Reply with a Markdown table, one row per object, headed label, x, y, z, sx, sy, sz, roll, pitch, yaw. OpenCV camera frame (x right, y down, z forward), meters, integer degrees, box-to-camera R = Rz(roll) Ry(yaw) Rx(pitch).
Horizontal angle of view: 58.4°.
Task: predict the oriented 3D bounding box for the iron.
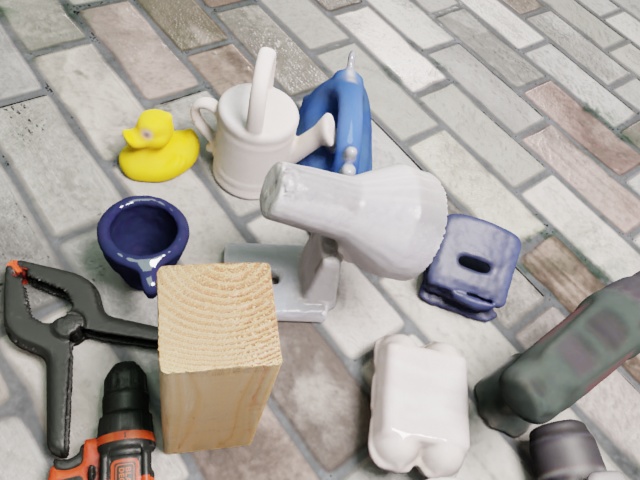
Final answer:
| label | x | y | z | sx | sy | sz | roll | pitch | yaw |
| --- | --- | --- | --- | --- | --- | --- | --- | --- | --- |
| iron | 0.028 | -0.120 | 0.749 | 0.119 | 0.141 | 0.258 | 7 | 54 | -10 |

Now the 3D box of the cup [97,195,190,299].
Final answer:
| label | x | y | z | sx | sy | sz | roll | pitch | yaw |
| --- | --- | --- | --- | --- | --- | --- | --- | --- | --- |
| cup | -0.186 | 0.024 | 0.618 | 0.092 | 0.095 | 0.117 | -7 | 58 | -20 |

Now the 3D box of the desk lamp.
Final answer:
| label | x | y | z | sx | sy | sz | roll | pitch | yaw |
| --- | --- | --- | --- | --- | --- | --- | --- | --- | --- |
| desk lamp | 0.006 | 0.002 | 0.611 | 0.203 | 0.213 | 0.118 | 2 | 55 | -13 |

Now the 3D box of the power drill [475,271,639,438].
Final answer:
| label | x | y | z | sx | sy | sz | roll | pitch | yaw |
| --- | --- | --- | --- | --- | --- | --- | --- | --- | --- |
| power drill | 0.257 | 0.123 | 0.598 | 0.230 | 0.208 | 0.075 | -27 | 66 | -29 |

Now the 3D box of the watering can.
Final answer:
| label | x | y | z | sx | sy | sz | roll | pitch | yaw |
| --- | --- | --- | --- | --- | --- | --- | --- | --- | --- |
| watering can | -0.069 | -0.148 | 0.709 | 0.173 | 0.194 | 0.101 | -4 | 57 | -18 |

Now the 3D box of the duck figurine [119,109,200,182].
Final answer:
| label | x | y | z | sx | sy | sz | roll | pitch | yaw |
| --- | --- | --- | --- | --- | --- | --- | --- | --- | --- |
| duck figurine | -0.203 | -0.129 | 0.727 | 0.105 | 0.086 | 0.077 | -20 | 63 | -27 |

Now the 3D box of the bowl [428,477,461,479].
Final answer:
| label | x | y | z | sx | sy | sz | roll | pitch | yaw |
| --- | --- | --- | --- | --- | --- | --- | --- | --- | --- |
| bowl | 0.114 | 0.307 | 0.513 | 0.167 | 0.074 | 0.167 | 7 | 54 | -10 |

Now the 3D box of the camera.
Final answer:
| label | x | y | z | sx | sy | sz | roll | pitch | yaw |
| --- | --- | --- | --- | --- | --- | --- | --- | --- | --- |
| camera | 0.280 | 0.254 | 0.579 | 0.143 | 0.101 | 0.136 | 2 | 55 | -14 |

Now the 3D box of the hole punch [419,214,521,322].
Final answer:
| label | x | y | z | sx | sy | sz | roll | pitch | yaw |
| --- | --- | --- | --- | --- | --- | --- | --- | --- | --- |
| hole punch | 0.189 | 0.035 | 0.715 | 0.108 | 0.091 | 0.101 | 19 | 53 | -2 |

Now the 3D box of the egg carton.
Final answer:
| label | x | y | z | sx | sy | sz | roll | pitch | yaw |
| --- | --- | --- | --- | --- | --- | --- | --- | --- | --- |
| egg carton | 0.103 | 0.174 | 0.607 | 0.107 | 0.069 | 0.150 | 12 | 53 | -7 |
